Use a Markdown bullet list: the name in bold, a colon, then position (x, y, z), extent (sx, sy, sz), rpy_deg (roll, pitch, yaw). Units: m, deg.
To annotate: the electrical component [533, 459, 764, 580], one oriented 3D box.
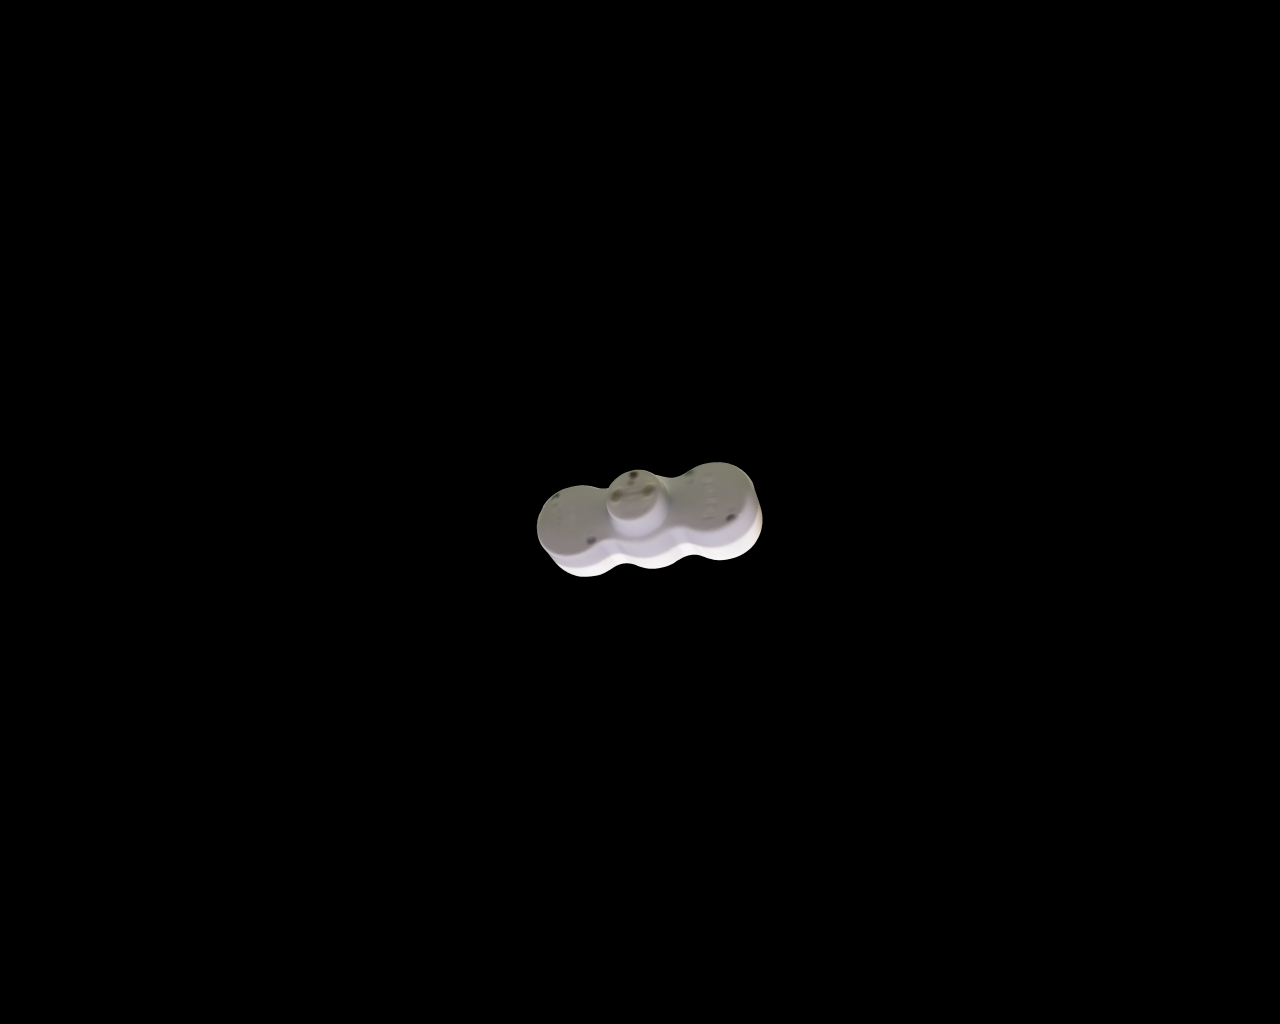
- **electrical component**: position (0.001, -0.003, 0.650), extent (0.138, 0.052, 0.073), rpy_deg (-8, -32, 14)
